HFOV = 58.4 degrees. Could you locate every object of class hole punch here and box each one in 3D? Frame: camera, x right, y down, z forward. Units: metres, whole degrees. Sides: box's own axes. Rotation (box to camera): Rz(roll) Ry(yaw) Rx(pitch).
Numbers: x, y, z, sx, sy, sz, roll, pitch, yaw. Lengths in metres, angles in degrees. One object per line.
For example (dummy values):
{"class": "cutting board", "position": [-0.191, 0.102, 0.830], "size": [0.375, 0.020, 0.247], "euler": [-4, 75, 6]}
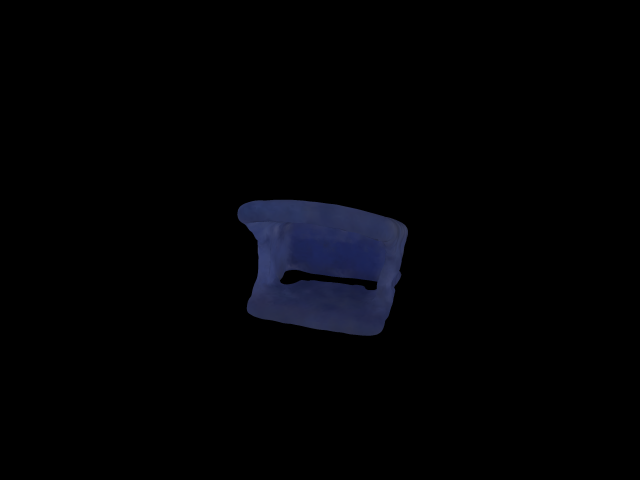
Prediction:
{"class": "hole punch", "position": [0.004, 0.001, 0.400], "size": [0.108, 0.091, 0.101], "euler": [7, 27, 14]}
